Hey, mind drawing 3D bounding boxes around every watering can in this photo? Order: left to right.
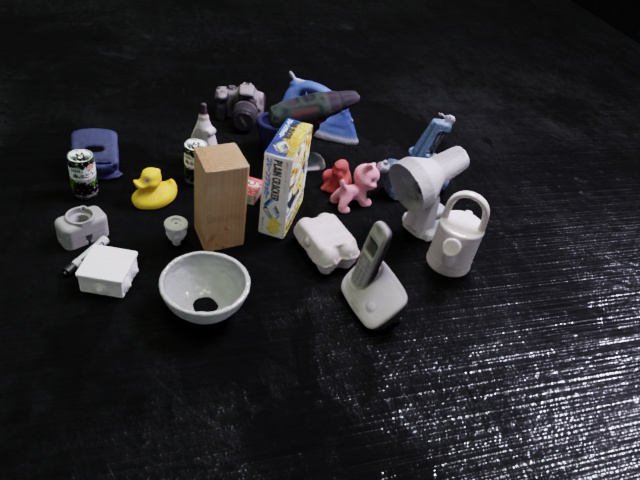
[{"bbox_3d":[0.301,-0.016,1.228,0.101,0.194,0.173,8,40,-2],"label":"watering can"}]

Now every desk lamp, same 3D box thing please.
[{"bbox_3d":[0.251,-0.109,1.309,0.204,0.213,0.117,-19,48,-30],"label":"desk lamp"}]

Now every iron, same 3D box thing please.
[{"bbox_3d":[0.004,-0.376,1.621,0.257,0.141,0.119,24,42,16],"label":"iron"}]

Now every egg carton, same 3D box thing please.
[{"bbox_3d":[0.011,0.004,1.238,0.107,0.069,0.150,-15,47,-27],"label":"egg carton"}]

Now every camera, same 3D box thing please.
[{"bbox_3d":[-0.226,-0.374,1.600,0.143,0.101,0.136,5,41,-7],"label":"camera"}]

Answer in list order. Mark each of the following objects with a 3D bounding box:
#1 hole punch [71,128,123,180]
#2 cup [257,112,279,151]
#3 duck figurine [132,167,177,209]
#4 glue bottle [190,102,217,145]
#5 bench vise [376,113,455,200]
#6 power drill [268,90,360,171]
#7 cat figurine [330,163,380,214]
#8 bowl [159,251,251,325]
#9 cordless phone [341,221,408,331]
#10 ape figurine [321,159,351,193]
[{"bbox_3d":[-0.524,-0.201,1.343,0.109,0.091,0.101,-5,43,-17],"label":"hole punch"},{"bbox_3d":[-0.119,-0.287,1.527,0.091,0.095,0.118,23,42,14],"label":"cup"},{"bbox_3d":[-0.374,-0.125,1.291,0.105,0.086,0.077,-22,50,-32],"label":"duck figurine"},{"bbox_3d":[-0.282,-0.254,1.394,0.078,0.173,0.037,24,42,16],"label":"glue bottle"},{"bbox_3d":[0.250,-0.200,1.410,0.208,0.220,0.121,-22,50,-32],"label":"bench vise"},{"bbox_3d":[-0.021,-0.280,1.453,0.230,0.208,0.075,-8,43,-20],"label":"power drill"},{"bbox_3d":[0.093,-0.139,1.384,0.128,0.118,0.067,-20,49,-31],"label":"cat figurine"},{"bbox_3d":[-0.215,0.101,1.073,0.167,0.075,0.167,6,41,-5],"label":"bowl"},{"bbox_3d":[0.115,0.068,1.097,0.094,0.185,0.147,-14,46,-26],"label":"cordless phone"},{"bbox_3d":[0.047,-0.159,1.418,0.076,0.092,0.077,-13,45,-25],"label":"ape figurine"}]
